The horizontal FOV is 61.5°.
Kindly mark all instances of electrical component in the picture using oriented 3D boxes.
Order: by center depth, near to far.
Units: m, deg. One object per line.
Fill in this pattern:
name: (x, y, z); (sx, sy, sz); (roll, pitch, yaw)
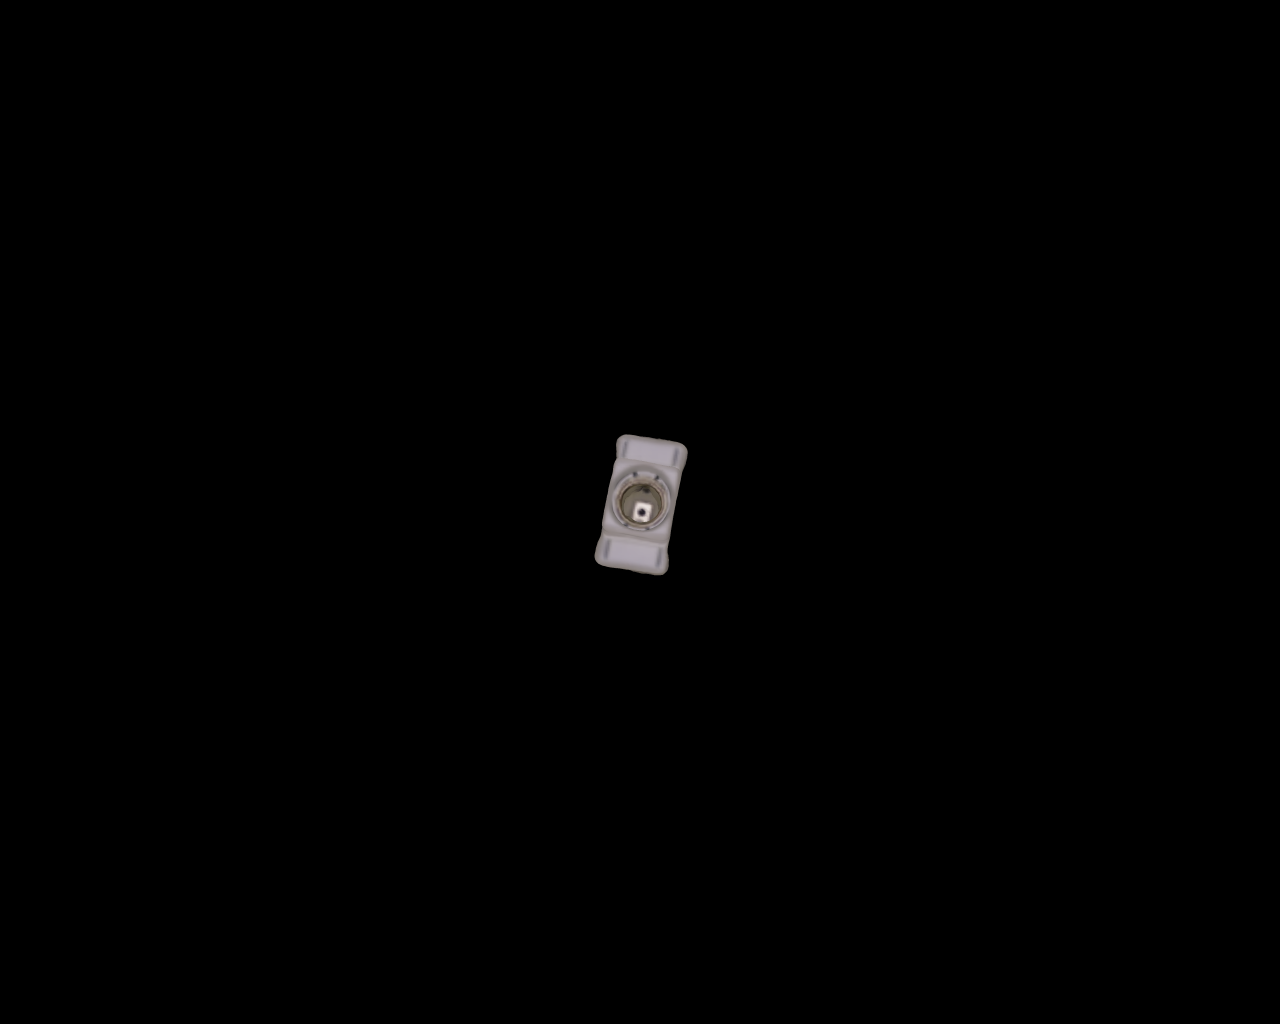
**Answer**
electrical component: (0.001, -0.003, 0.650); (0.042, 0.081, 0.063); (11, -11, 2)
